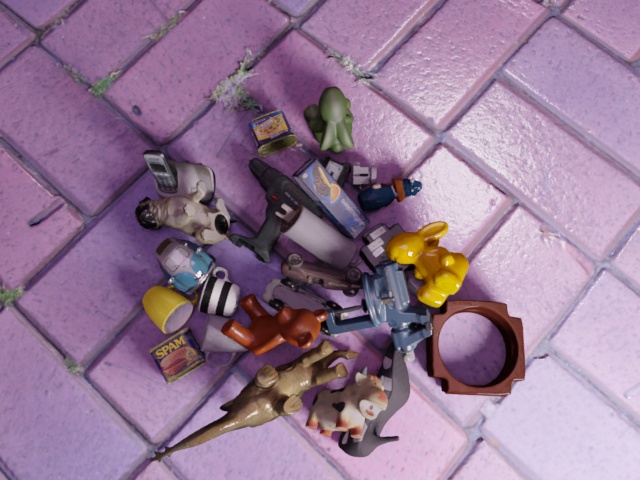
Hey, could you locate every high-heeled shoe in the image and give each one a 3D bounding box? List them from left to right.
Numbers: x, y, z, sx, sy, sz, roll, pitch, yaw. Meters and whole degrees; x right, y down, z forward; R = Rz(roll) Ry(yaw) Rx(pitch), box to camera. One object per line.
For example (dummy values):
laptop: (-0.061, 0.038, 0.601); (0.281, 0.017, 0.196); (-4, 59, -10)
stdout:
high-heeled shoe: (0.114, 0.345, 1.176); (0.145, 0.086, 0.249); (-16, 48, 31)

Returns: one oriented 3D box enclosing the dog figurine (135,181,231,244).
dog figurine: (-0.325, -0.043, 1.276); (0.191, 0.172, 0.121); (-12, 32, 32)

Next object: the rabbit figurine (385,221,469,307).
rabbit figurine: (0.229, 0.033, 1.154); (0.173, 0.121, 0.162); (28, 65, 6)

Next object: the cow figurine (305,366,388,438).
cow figurine: (0.063, 0.337, 1.112); (0.085, 0.195, 0.127); (32, 55, -29)

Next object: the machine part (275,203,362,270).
machine part: (-0.002, -0.004, 1.215); (0.243, 0.079, 0.079); (36, 75, -26)

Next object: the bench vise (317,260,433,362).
bench vise: (0.112, 0.162, 1.147); (0.241, 0.129, 0.223); (-13, 107, 13)

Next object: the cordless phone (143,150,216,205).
cordless phone: (-0.324, -0.158, 1.247); (0.147, 0.184, 0.088); (7, 70, 3)

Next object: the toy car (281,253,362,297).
toy car: (0.008, 0.084, 1.220); (0.202, 0.089, 0.053); (15, 56, 4)

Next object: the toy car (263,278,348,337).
toy car: (-0.033, 0.152, 1.223); (0.202, 0.056, 0.073); (26, 72, 6)

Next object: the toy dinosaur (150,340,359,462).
toy dinosaur: (-0.106, 0.317, 1.084); (0.471, 0.198, 0.105); (-16, 72, -37)

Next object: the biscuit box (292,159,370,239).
biscuit box: (0.027, -0.094, 1.243); (0.063, 0.059, 0.202); (-45, 108, -8)

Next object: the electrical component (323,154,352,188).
electrical component: (0.024, -0.141, 1.307); (0.075, 0.047, 0.119); (20, 76, 6)

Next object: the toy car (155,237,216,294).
toy car: (-0.317, 0.040, 1.211); (0.109, 0.102, 0.162); (-47, 46, -9)

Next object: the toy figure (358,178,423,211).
toy figure: (0.169, -0.115, 1.290); (0.154, 0.064, 0.058); (-18, 62, -3)

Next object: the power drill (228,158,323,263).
power drill: (-0.127, -0.063, 1.278); (0.232, 0.086, 0.207); (34, 70, 7)

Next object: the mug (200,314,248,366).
mug: (-0.207, 0.224, 1.190); (0.107, 0.081, 0.109); (10, 69, -13)

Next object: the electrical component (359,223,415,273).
electrical component: (0.159, 0.027, 1.254); (0.115, 0.058, 0.134); (-32, 76, -10)

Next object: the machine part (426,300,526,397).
machine part: (0.337, 0.237, 1.178); (0.202, 0.087, 0.201); (2, 74, 3)

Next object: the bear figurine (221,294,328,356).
bear figurine: (-0.091, 0.174, 1.119); (0.132, 0.196, 0.120); (47, 48, -17)

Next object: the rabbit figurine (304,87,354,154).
rabbit figurine: (0.023, -0.288, 1.285); (0.121, 0.170, 0.159); (-6, 74, 0)
